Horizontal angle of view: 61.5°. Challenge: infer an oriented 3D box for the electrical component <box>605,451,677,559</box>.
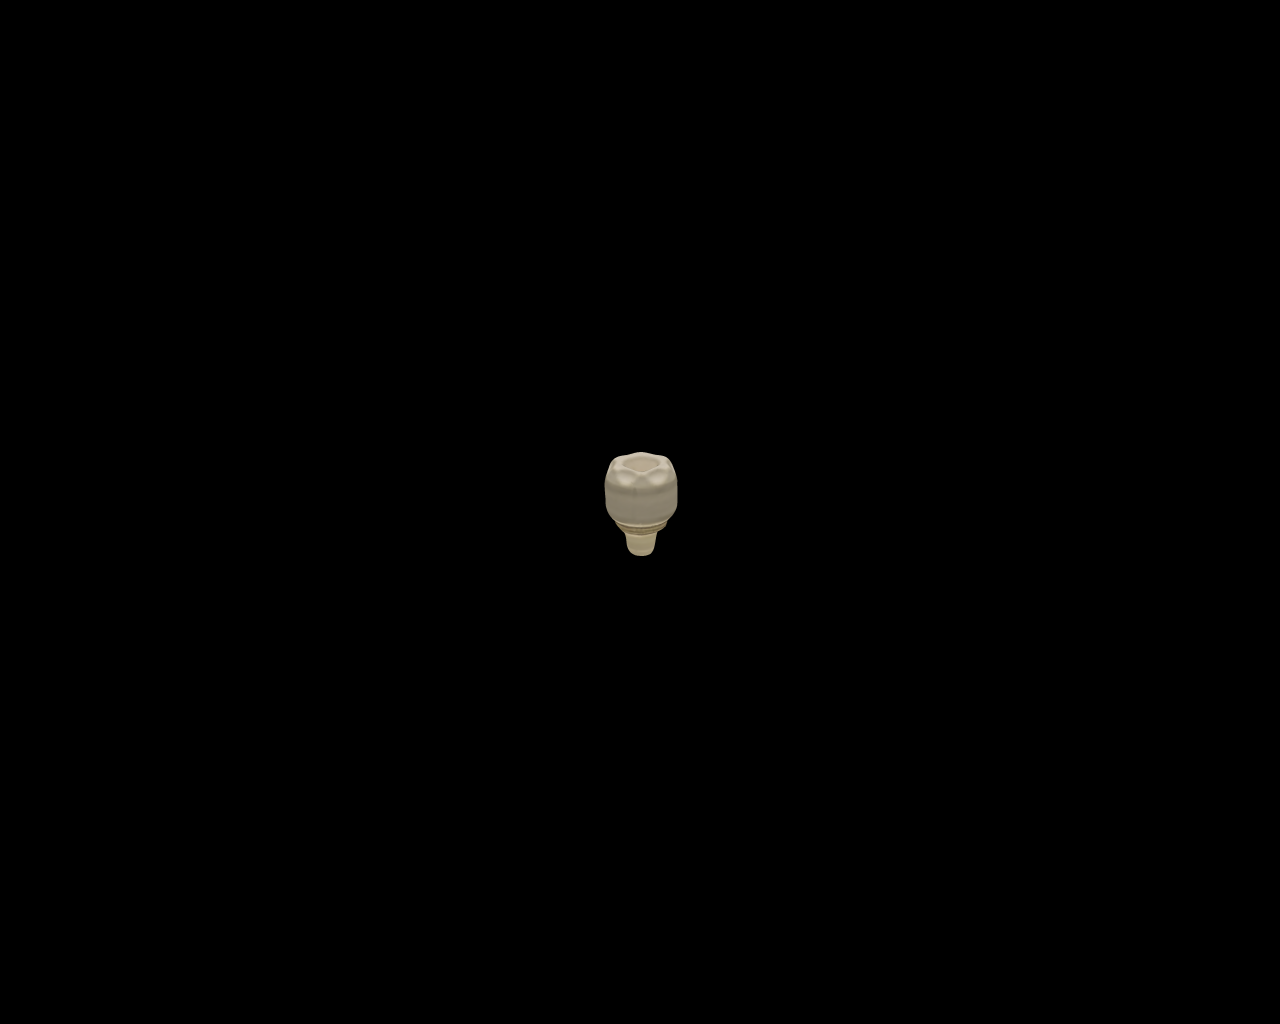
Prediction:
[{"bbox_3d":[0.001,-0.003,0.650,0.043,0.062,0.043,0,24,0],"label":"electrical component"}]
